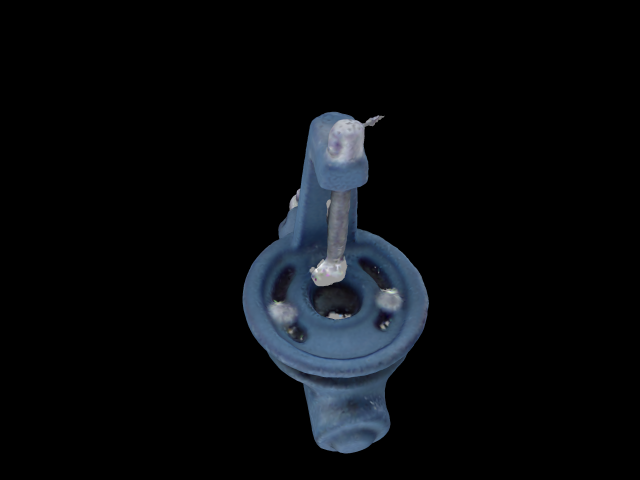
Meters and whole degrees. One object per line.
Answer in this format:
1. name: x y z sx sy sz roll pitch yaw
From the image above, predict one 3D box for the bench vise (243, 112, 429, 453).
1. bench vise: -0.007 0.004 0.395 0.122 0.220 0.206 -16 35 -24
